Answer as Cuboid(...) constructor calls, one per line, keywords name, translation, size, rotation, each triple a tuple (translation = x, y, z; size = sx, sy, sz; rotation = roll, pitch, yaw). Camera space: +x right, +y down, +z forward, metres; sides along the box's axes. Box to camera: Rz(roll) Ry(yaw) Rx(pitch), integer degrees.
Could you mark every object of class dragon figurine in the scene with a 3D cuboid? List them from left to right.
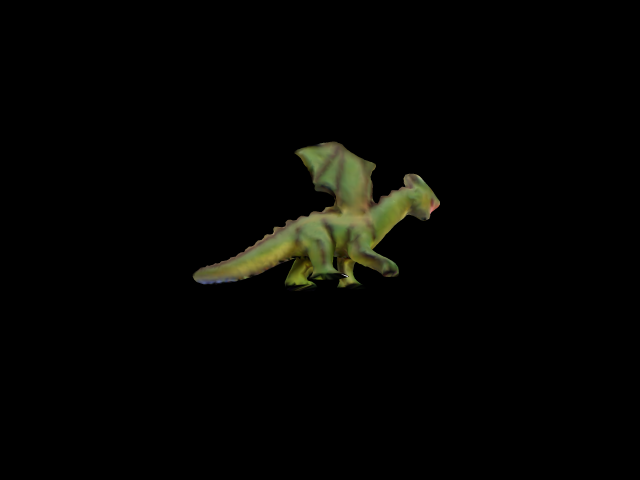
Cuboid(name="dragon figurine", translation=(0.003, -0.043, 0.850), size=(0.410, 0.246, 0.120), rotation=(1, -15, -5))
